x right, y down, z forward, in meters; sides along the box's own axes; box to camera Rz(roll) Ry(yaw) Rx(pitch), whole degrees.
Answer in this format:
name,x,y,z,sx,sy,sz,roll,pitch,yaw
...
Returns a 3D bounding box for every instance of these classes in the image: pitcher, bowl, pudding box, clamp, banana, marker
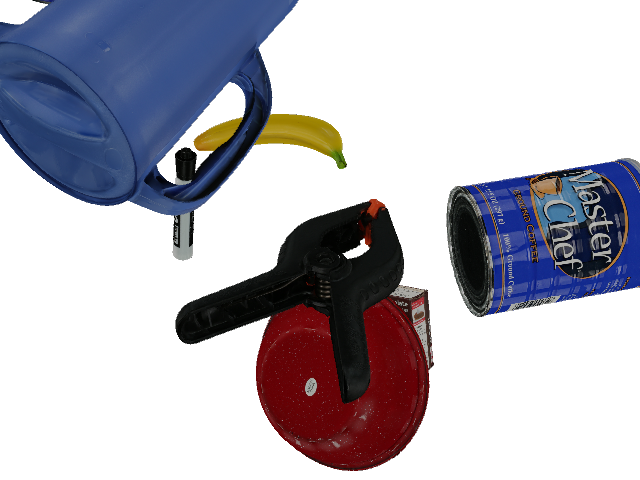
name,x,y,z,sx,sy,sz,roll,pitch,yaw
pitcher,-0.107,-0.140,0.763,0.145,0.149,0.242,14,49,32
bowl,0.004,0.113,0.864,0.162,0.162,0.055,0,3,30
pudding box,0.062,0.090,1.128,0.114,0.090,0.039,6,22,37
clamp,0.009,0.032,0.648,0.120,0.039,0.171,29,46,23
banana,-0.055,-0.128,1.305,0.198,0.037,0.069,7,39,17
marker,-0.123,-0.033,0.962,0.020,0.121,0.020,5,40,-4

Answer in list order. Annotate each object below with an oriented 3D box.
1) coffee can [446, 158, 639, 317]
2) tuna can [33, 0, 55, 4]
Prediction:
name,x,y,z,sx,sy,sz,roll,pitch,yaw
coffee can,0.180,-0.003,0.825,0.140,0.103,0.103,-10,1,-8
tuna can,-0.219,-0.232,0.910,0.086,0.034,0.086,5,35,-4
